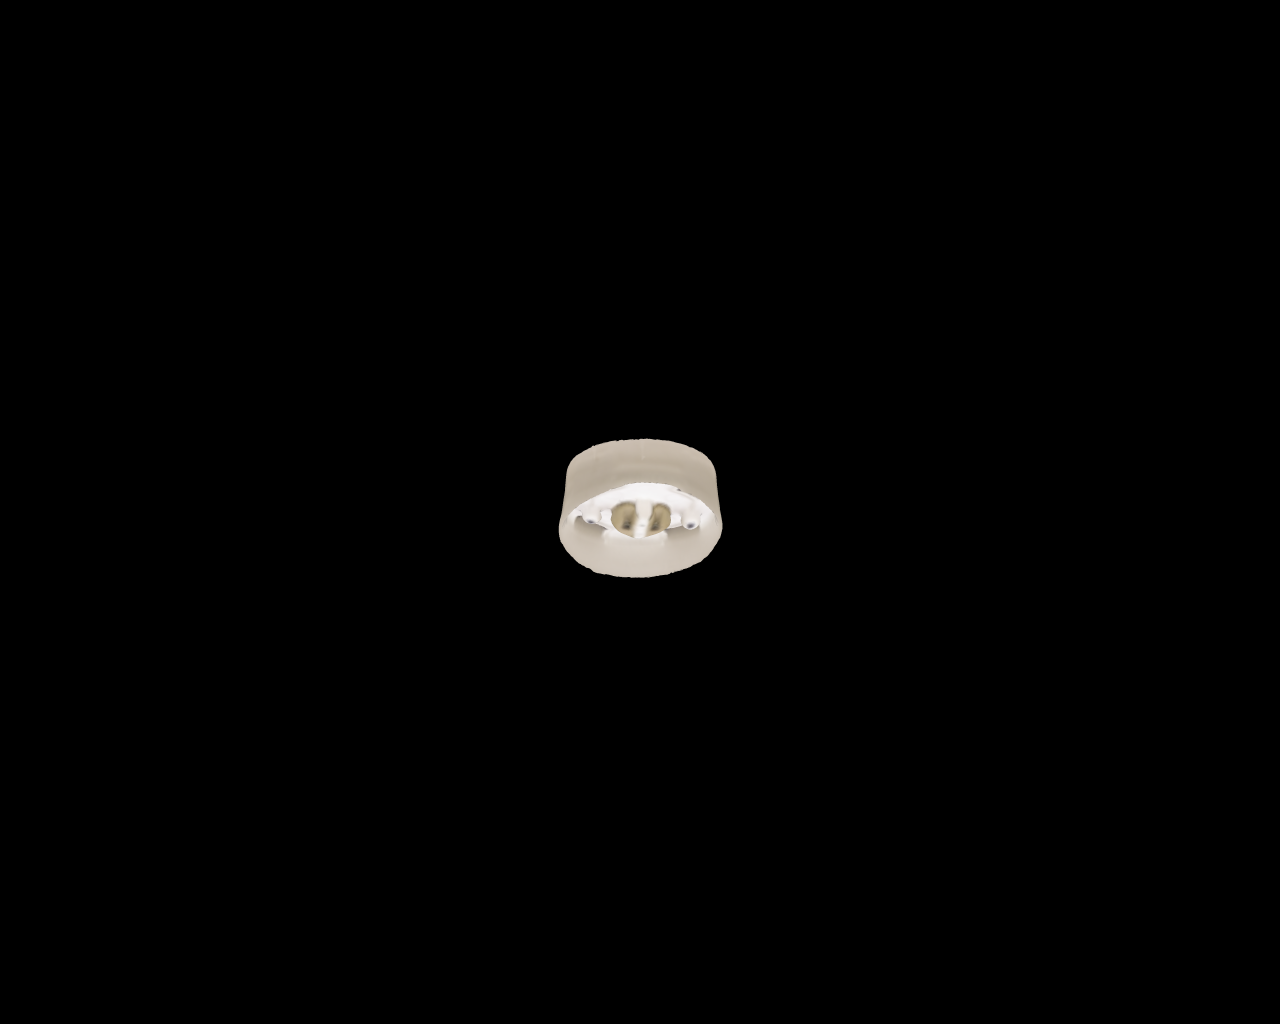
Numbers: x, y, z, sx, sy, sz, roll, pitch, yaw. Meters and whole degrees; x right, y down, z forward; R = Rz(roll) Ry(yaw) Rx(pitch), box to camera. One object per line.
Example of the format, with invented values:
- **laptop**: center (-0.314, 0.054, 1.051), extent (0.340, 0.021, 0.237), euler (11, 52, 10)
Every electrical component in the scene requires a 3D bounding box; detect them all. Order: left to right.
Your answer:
- **electrical component**: center (0.001, -0.003, 0.650), extent (0.099, 0.064, 0.099), euler (0, -22, 0)
